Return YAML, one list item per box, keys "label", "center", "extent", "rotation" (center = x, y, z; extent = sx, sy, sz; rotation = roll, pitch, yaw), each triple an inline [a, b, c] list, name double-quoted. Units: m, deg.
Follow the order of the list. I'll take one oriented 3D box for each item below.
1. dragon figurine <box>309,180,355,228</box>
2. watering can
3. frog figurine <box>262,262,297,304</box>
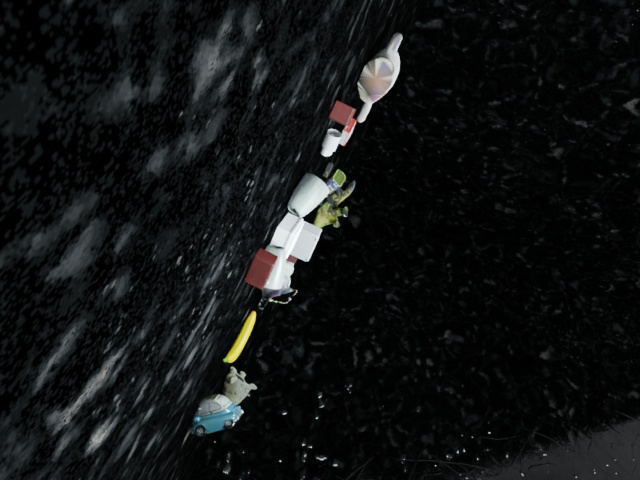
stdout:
- label: "dragon figurine"
  center: [0.007, -0.109, 2.170]
  extent: [0.240, 0.121, 0.418]
  rotation: [-29, -167, 35]
- label: "watering can"
  center: [0.183, -0.509, 1.699]
  extent: [0.340, 0.104, 0.229]
  rotation: [-65, 177, 34]
- label: "frog figurine"
  center: [-0.144, 0.126, 1.749]
  extent: [0.134, 0.123, 0.163]
  rotation: [95, -17, -60]
